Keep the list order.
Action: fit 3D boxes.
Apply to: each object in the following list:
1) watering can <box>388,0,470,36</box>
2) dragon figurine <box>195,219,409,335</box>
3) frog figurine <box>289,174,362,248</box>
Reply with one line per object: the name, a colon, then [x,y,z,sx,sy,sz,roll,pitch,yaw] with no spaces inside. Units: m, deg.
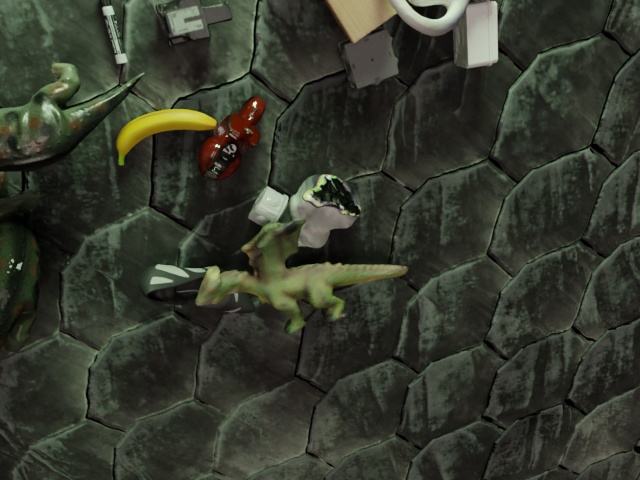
watering can: [0.175,-0.509,0.852,0.226,0.103,0.348,-17,89,-21]
dragon figurine: [-0.039,0.055,1.000,0.410,0.125,0.237,-21,136,1]
frog figurine: [0.003,-0.052,1.035,0.137,0.125,0.156,2,149,-20]
